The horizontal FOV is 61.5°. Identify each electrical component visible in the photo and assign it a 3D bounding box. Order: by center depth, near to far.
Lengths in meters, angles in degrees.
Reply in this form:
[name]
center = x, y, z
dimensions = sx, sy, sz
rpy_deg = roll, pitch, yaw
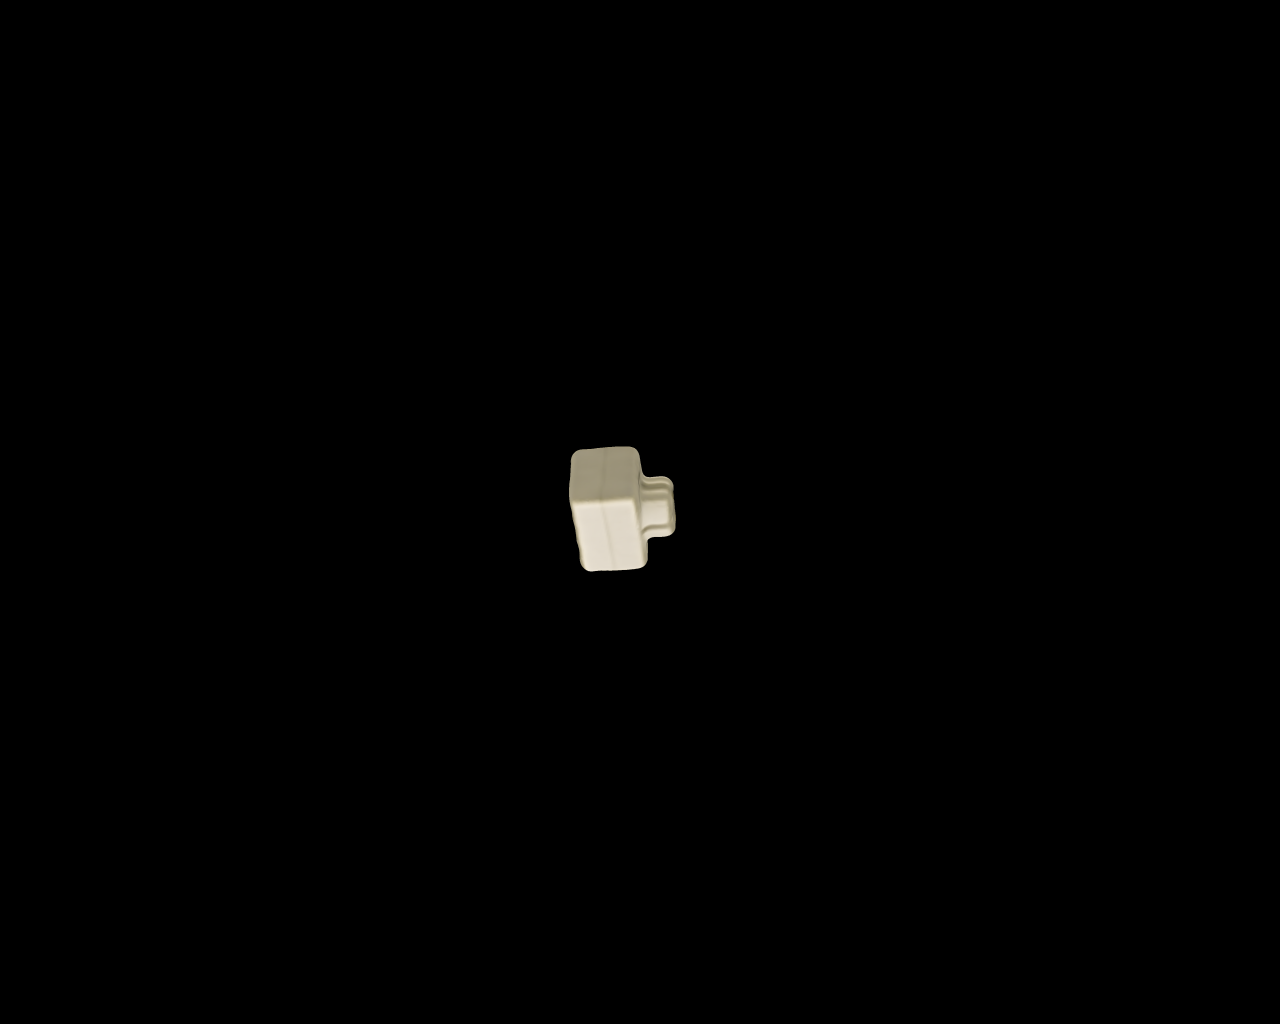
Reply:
[electrical component]
center = 0.001, -0.003, 0.650
dimensions = 0.077, 0.047, 0.065
rpy_deg = -4, -43, 4
